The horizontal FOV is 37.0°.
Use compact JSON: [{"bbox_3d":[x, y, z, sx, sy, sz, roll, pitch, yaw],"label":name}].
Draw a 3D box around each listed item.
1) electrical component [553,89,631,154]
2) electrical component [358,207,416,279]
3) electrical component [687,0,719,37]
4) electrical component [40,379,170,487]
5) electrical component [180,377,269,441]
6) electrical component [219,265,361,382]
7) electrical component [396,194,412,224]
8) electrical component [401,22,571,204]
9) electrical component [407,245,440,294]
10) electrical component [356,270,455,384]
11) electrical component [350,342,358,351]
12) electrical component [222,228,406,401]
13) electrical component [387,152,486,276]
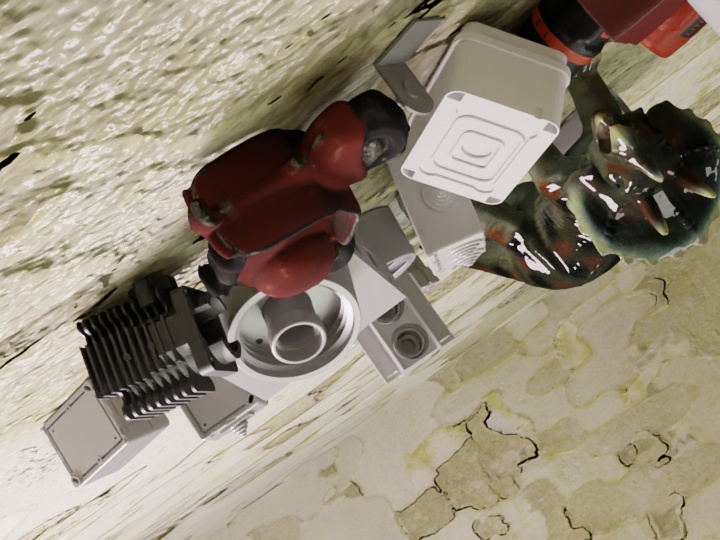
[{"bbox_3d":[0.245,-0.145,1.109,0.077,0.044,0.079,-40,168,25],"label":"electrical component"},{"bbox_3d":[0.000,0.000,0.962,0.108,0.060,0.108,-33,169,-8],"label":"electrical component"},{"bbox_3d":[0.247,-0.187,0.657,0.099,0.064,0.099,-38,-172,6],"label":"electrical component"},{"bbox_3d":[-0.203,0.124,0.884,0.096,0.061,0.061,-42,167,31],"label":"electrical component"},{"bbox_3d":[-0.125,0.107,0.950,0.062,0.096,0.061,-35,169,-1],"label":"electrical component"},{"bbox_3d":[-0.051,0.034,0.782,0.108,0.060,0.108,-10,130,-12],"label":"electrical component"},{"bbox_3d":[0.064,-0.050,0.936,0.043,0.062,0.043,-33,169,-8],"label":"electrical component"},{"bbox_3d":[0.080,-0.100,0.704,0.113,0.078,0.057,123,-18,-62],"label":"electrical component"},{"bbox_3d":[0.045,0.003,1.117,0.048,0.055,0.066,-41,167,29],"label":"electrical component"},{"bbox_3d":[0.023,0.041,1.042,0.079,0.121,0.063,-33,168,-11],"label":"electrical component"},{"bbox_3d":[-0.029,0.061,1.145,0.048,0.055,0.066,-40,168,27],"label":"electrical component"},{"bbox_3d":[-0.054,0.027,0.871,0.150,0.061,0.089,-37,142,11],"label":"electrical component"},{"bbox_3d":[0.062,-0.050,0.842,0.048,0.099,0.099,-23,169,4],"label":"electrical component"}]
